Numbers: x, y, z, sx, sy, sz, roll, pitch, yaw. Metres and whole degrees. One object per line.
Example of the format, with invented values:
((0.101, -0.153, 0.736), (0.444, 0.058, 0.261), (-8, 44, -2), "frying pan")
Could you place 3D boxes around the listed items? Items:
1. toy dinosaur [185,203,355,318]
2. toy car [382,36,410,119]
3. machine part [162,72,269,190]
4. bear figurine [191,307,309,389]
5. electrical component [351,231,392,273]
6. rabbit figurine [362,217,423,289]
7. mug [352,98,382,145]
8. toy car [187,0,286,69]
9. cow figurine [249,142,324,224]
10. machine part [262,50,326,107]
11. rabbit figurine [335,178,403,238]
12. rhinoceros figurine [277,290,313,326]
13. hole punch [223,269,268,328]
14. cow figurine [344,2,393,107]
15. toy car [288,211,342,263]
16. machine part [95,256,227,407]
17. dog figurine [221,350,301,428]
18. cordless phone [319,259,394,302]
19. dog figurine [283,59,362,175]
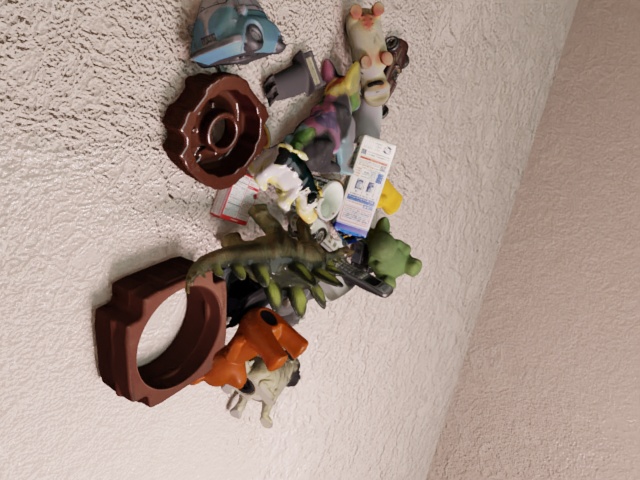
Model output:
((-0.070, 0.034, 0.917), (0.471, 0.199, 0.105), (0, 129, -51), "toy dinosaur")
((0.158, -0.374, 1.253), (0.089, 0.053, 0.202), (34, 76, -62), "toy car")
((-0.159, -0.168, 0.830), (0.179, 0.056, 0.179), (-31, 133, -39), "machine part")
((-0.137, 0.218, 0.978), (0.196, 0.132, 0.120), (-51, 163, 18), "bear figurine")
((0.133, 0.027, 1.433), (0.134, 0.058, 0.114), (-4, 108, -58), "electrical component")
((0.163, 0.020, 1.287), (0.121, 0.159, 0.170), (-25, 153, 7), "rabbit figurine")
((0.087, -0.264, 1.184), (0.109, 0.081, 0.107), (10, 97, -22), "mug")
((-0.122, -0.312, 0.782), (0.161, 0.109, 0.102), (-37, 116, -56), "toy car")
((-0.042, -0.103, 0.961), (0.098, 0.068, 0.167), (-40, 131, 12), "cow figurine")
((-0.047, -0.287, 0.963), (0.139, 0.039, 0.084), (-40, 120, -37), "machine part")
((0.093, -0.078, 1.249), (0.173, 0.122, 0.162), (-56, 144, -9), "rabbit figurine")
((-0.053, 0.100, 1.145), (0.112, 0.073, 0.190), (-9, 125, -52), "rhinoceros figurine")
((-0.141, 0.091, 1.011), (0.142, 0.092, 0.115), (-35, 163, -47), "hole punch")
((0.097, -0.368, 1.093), (0.127, 0.085, 0.194), (-130, -154, -77), "cow figurine")
((-0.002, -0.004, 1.176), (0.056, 0.074, 0.201), (-65, 150, -10), "toy car")
((-0.246, 0.140, 0.849), (0.201, 0.087, 0.201), (-27, 127, -51), "machine part")
((-0.110, 0.275, 1.152), (0.190, 0.121, 0.172), (-51, 155, -51), "dog figurine")
((0.065, 0.105, 1.241), (0.146, 0.184, 0.088), (-25, 132, -52), "cordless phone")
((0.013, -0.241, 1.041), (0.191, 0.109, 0.219), (-6, 107, -55), "dog figurine")
